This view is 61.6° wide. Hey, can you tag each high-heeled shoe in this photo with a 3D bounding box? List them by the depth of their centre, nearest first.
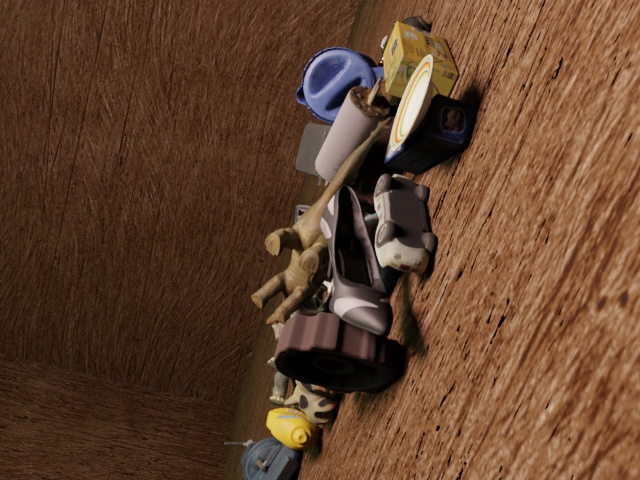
[{"bbox_3d":[0.056,0.019,0.720,0.249,0.086,0.145,-137,56,-64],"label":"high-heeled shoe"}]

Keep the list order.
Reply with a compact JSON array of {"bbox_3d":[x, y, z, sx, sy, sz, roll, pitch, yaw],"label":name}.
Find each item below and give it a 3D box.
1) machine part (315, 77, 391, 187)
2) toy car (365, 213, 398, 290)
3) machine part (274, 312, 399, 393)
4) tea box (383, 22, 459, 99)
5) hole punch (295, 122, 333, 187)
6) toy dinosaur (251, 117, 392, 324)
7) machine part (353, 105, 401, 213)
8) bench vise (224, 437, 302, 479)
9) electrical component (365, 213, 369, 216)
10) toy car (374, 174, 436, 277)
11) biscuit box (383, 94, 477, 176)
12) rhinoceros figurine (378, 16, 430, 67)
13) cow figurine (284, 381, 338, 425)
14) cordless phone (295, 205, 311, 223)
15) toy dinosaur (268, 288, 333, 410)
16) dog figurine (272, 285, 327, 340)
[{"bbox_3d":[0.053,-0.176,0.929,0.243,0.079,0.079,122,163,-47],"label":"machine part"},{"bbox_3d":[0.076,0.021,0.864,0.109,0.103,0.161,-87,17,-60],"label":"toy car"},{"bbox_3d":[0.022,0.160,0.749,0.179,0.179,0.056,117,167,-56],"label":"machine part"},{"bbox_3d":[0.161,-0.288,0.883,0.170,0.098,0.068,-82,11,-51],"label":"tea box"},{"bbox_3d":[0.022,-0.181,1.136,0.116,0.092,0.142,27,100,51],"label":"hole punch"},{"bbox_3d":[-0.002,-0.003,0.950,0.198,0.105,0.471,-35,-20,-49],"label":"toy dinosaur"},{"bbox_3d":[0.103,-0.162,1.084,0.201,0.087,0.201,170,116,-80],"label":"machine part"},{"bbox_3d":[-0.134,0.532,1.205,0.241,0.129,0.223,17,84,65],"label":"bench vise"},{"bbox_3d":[0.049,-0.037,1.117,0.134,0.115,0.058,-167,88,-82],"label":"electrical component"},{"bbox_3d":[0.117,-0.029,0.768,0.202,0.073,0.056,-84,12,-51],"label":"toy car"},{"bbox_3d":[0.154,-0.147,0.785,0.203,0.063,0.059,162,124,-80],"label":"biscuit box"},{"bbox_3d":[0.171,-0.414,1.142,0.190,0.073,0.112,-165,90,-82],"label":"rhinoceros figurine"},{"bbox_3d":[-0.016,0.243,0.987,0.127,0.085,0.194,-11,91,47],"label":"cow figurine"},{"bbox_3d":[-0.001,-0.025,1.319,0.184,0.147,0.088,-90,8,-56],"label":"cordless phone"},{"bbox_3d":[-0.035,0.251,1.180,0.404,0.131,0.192,109,-175,-52],"label":"toy dinosaur"},{"bbox_3d":[-0.032,0.155,1.293,0.172,0.121,0.190,-93,22,-59],"label":"dog figurine"}]
